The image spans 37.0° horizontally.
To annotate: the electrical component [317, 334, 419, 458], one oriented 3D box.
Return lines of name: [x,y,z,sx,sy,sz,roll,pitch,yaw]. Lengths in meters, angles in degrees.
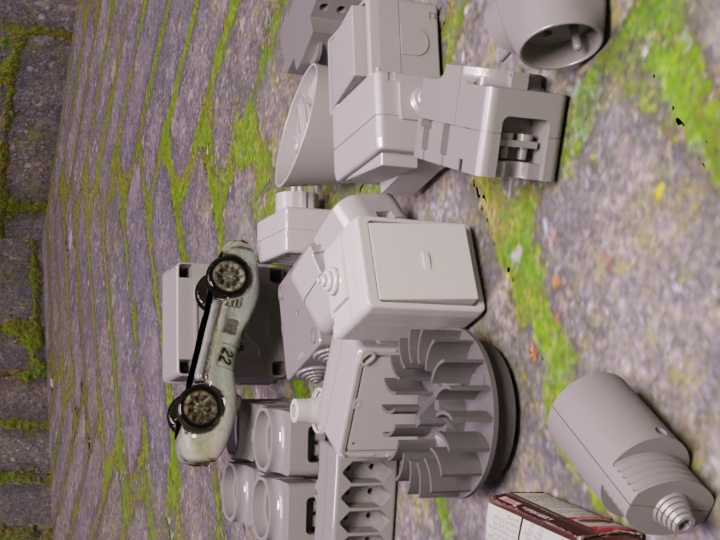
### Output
electrical component: [0.013,0.070,0.720,0.061,0.062,0.096,-130,47,-60]

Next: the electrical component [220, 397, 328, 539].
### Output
electrical component: [-0.069,0.167,0.916,0.186,0.060,0.105,172,100,-68]

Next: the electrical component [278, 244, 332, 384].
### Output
electrical component: [-0.028,0.035,0.844,0.099,0.048,0.099,130,138,-57]

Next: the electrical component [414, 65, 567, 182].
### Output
electrical component: [0.072,-0.085,0.606,0.089,0.050,0.055,-148,63,-66]

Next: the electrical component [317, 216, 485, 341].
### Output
electrical component: [0.022,0.005,0.658,0.061,0.096,0.061,134,134,-55]

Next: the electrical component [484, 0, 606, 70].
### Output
electrical component: [0.092,-0.141,0.572,0.079,0.043,0.077,133,135,-59]

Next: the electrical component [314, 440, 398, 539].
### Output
electrical component: [-0.010,0.165,0.785,0.076,0.047,0.083,-172,85,-68]

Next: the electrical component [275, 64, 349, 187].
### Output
electrical component: [-0.033,-0.113,0.853,0.099,0.064,0.099,-178,90,-68]

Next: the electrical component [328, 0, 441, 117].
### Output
electrical component: [0.010,-0.143,0.754,0.096,0.061,0.061,152,119,-65]

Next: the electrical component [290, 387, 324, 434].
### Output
electrical component: [-0.020,0.104,0.797,0.048,0.062,0.048,-177,90,-68]

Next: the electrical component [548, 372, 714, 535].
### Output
electrical component: [0.120,0.085,0.472,0.081,0.043,0.043,-123,41,-56]

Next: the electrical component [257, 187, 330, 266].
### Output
electrical component: [-0.054,-0.046,0.923,0.083,0.047,0.075,163,108,-67]

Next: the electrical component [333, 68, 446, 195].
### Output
electrical component: [0.027,-0.089,0.704,0.096,0.062,0.061,152,118,-65]

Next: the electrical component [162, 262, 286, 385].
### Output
electrical component: [-0.128,0.052,1.015,0.056,0.109,0.108,152,119,-62]

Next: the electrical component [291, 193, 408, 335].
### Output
electrical component: [0.000,0.000,0.749,0.059,0.054,0.095,59,135,27]
